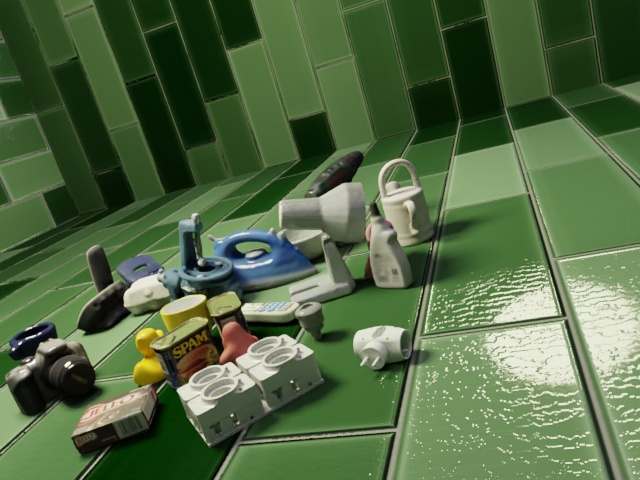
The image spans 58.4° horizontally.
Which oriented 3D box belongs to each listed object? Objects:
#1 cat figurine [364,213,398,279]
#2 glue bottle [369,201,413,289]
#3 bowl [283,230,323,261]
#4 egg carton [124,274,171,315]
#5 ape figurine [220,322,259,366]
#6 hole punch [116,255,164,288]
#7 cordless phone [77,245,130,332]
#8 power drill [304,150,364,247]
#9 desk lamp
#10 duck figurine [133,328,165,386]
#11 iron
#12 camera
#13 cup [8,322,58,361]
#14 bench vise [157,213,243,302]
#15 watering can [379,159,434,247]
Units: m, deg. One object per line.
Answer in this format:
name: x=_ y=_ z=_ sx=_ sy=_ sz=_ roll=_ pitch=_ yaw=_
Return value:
cat figurine: x=0.125 y=0.005 z=1.202 sx=0.067 sy=0.118 sz=0.128 roll=-9 pitch=18 yaw=26
glue bottle: x=0.123 y=0.009 z=1.089 sx=0.077 sy=0.173 sz=0.037 roll=-2 pitch=22 yaw=43
bowl: x=-0.036 y=0.010 z=1.429 sx=0.167 sy=0.075 sz=0.167 roll=-16 pitch=16 yaw=5
egg carton: x=-0.406 y=0.129 z=1.417 sx=0.150 sy=0.069 sz=0.107 roll=-16 pitch=16 yaw=4
ape figurine: x=-0.132 y=0.175 z=0.937 sx=0.078 sy=0.092 sz=0.076 roll=-25 pitch=18 yaw=-25
hole punch: x=-0.490 y=0.094 z=1.585 sx=0.100 sy=0.091 sz=0.109 roll=0 pitch=23 yaw=46
cordless phone: x=-0.546 y=0.116 z=1.393 sx=0.094 sy=0.185 sz=0.148 roll=-12 pitch=17 yaw=16
power drill: x=0.059 y=-0.100 z=1.458 sx=0.075 sy=0.209 sz=0.230 roll=-2 pitch=22 yaw=42
desk lamp: x=0.011 y=0.004 z=1.147 sx=0.203 sy=0.214 sz=0.118 roll=-18 pitch=16 yaw=-3
duck figurine: x=-0.305 y=0.204 z=1.031 sx=0.077 sy=0.086 sz=0.105 roll=-12 pitch=17 yaw=17
iron: x=-0.143 y=0.033 z=1.338 sx=0.257 sy=0.141 sz=0.119 roll=-11 pitch=17 yaw=20
camera: x=-0.485 y=0.244 z=1.051 sx=0.143 sy=0.101 sz=0.136 roll=-30 pitch=20 yaw=-38
cup: x=-0.590 y=0.238 z=1.193 sx=0.091 sy=0.095 sz=0.118 roll=-13 pitch=16 yaw=13
bench vise: x=-0.291 y=0.056 z=1.269 sx=0.207 sy=0.220 sz=0.121 roll=-14 pitch=16 yaw=11
watering can: x=0.188 y=-0.092 z=1.324 sx=0.101 sy=0.194 sz=0.172 roll=-24 pitch=17 yaw=-23
